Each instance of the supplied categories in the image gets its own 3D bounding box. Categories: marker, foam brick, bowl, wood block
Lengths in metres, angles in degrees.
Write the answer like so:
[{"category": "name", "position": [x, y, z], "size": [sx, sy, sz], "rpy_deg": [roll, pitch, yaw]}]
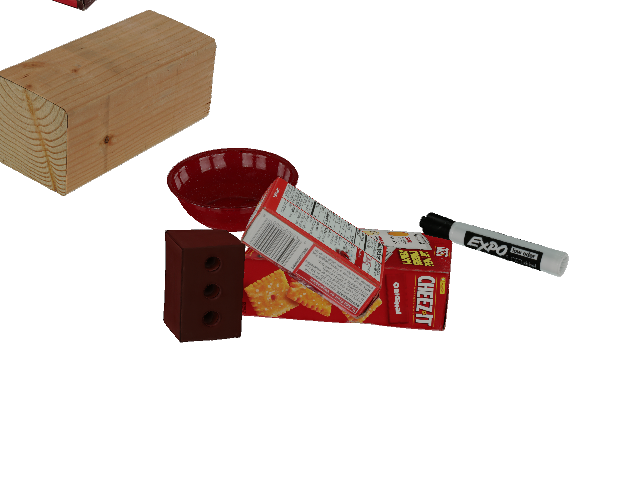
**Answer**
[{"category": "marker", "position": [0.131, 0.001, 0.825], "size": [0.121, 0.020, 0.020], "rpy_deg": [19, 9, 29]}, {"category": "foam brick", "position": [-0.093, 0.034, 0.843], "size": [0.052, 0.078, 0.051], "rpy_deg": [-3, 15, -22]}, {"category": "bowl", "position": [-0.108, -0.056, 1.324], "size": [0.162, 0.055, 0.162], "rpy_deg": [0, 31, 0]}, {"category": "wood block", "position": [-0.198, -0.135, 1.005], "size": [0.090, 0.091, 0.205], "rpy_deg": [27, 39, 22]}]

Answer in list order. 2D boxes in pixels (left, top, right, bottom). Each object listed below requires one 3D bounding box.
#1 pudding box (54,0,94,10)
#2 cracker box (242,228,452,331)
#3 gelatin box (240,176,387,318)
[{"category": "pudding box", "position": [-0.194, -0.223, 0.805], "size": [0.090, 0.039, 0.113], "rpy_deg": [19, 38, 5]}, {"category": "cracker box", "position": [0.031, 0.037, 1.145], "size": [0.214, 0.072, 0.164], "rpy_deg": [5, 15, 7]}, {"category": "gelatin box", "position": [-0.002, 0.004, 0.667], "size": [0.089, 0.030, 0.073], "rpy_deg": [34, 18, -6]}]
